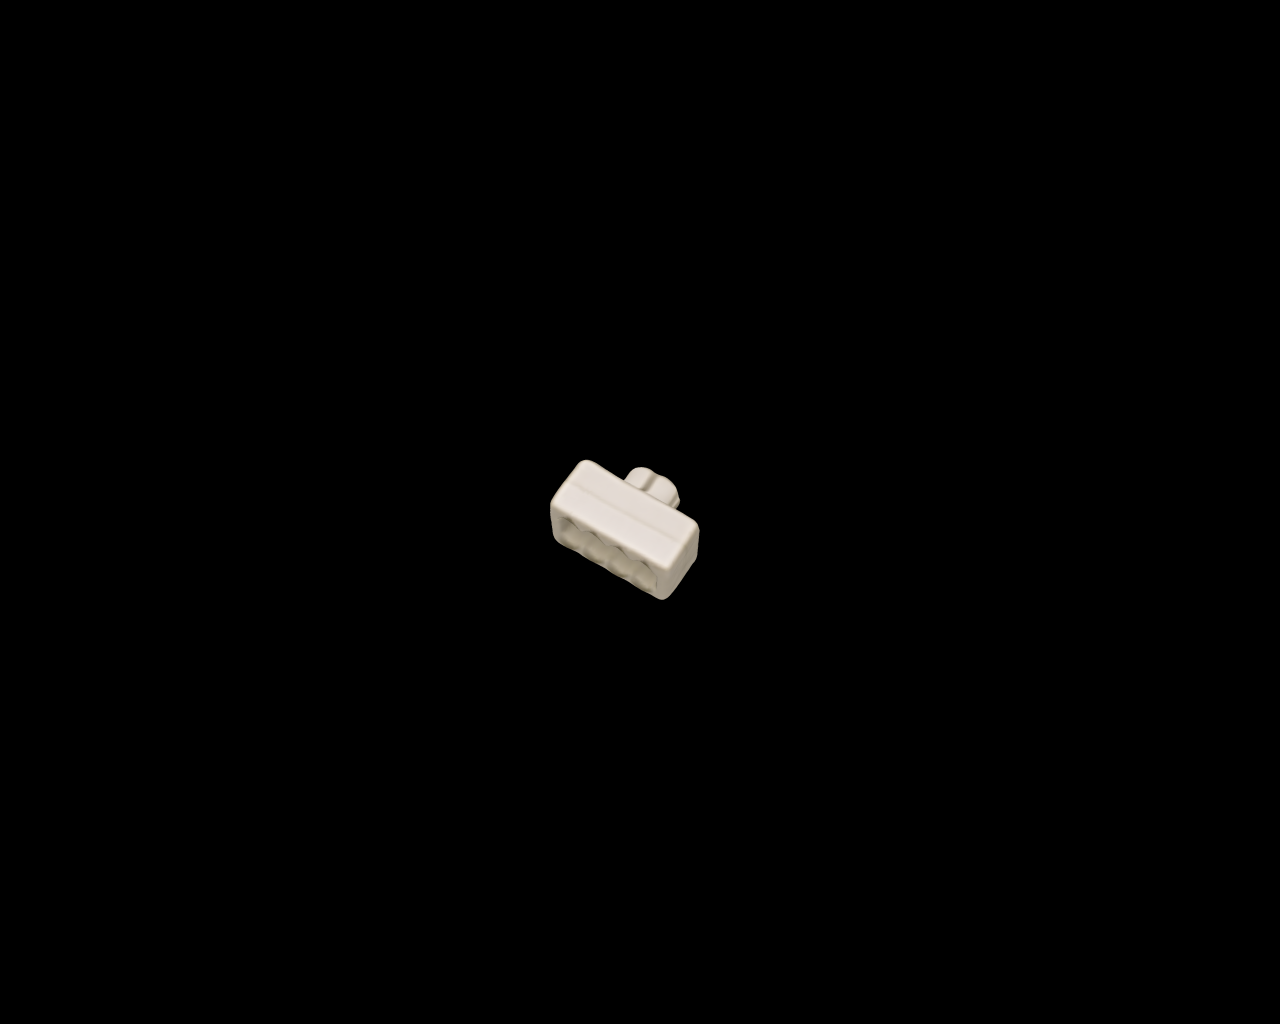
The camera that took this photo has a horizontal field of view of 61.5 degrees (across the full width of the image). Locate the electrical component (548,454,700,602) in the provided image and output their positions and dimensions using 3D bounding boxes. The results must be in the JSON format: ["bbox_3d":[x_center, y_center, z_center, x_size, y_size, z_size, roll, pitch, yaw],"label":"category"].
[{"bbox_3d":[0.001,-0.003,0.650,0.083,0.076,0.047,30,-23,14],"label":"electrical component"}]
